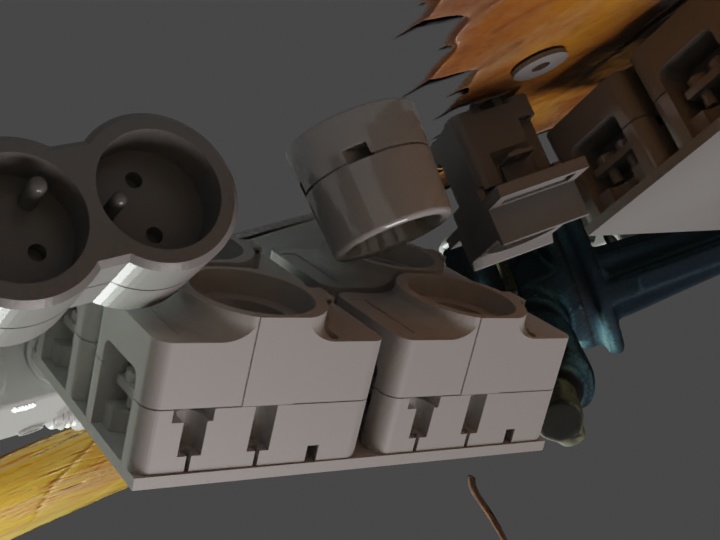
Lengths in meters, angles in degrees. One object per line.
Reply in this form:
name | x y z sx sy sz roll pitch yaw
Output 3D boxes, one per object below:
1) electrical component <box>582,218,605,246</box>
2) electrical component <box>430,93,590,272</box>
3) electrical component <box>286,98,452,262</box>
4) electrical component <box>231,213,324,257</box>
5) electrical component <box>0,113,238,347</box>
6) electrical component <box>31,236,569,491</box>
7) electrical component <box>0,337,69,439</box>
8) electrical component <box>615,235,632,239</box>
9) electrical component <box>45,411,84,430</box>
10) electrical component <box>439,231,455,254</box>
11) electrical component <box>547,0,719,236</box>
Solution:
electrical component | 0.159 -0.029 0.807 0.083 0.047 0.076 -28 169 33
electrical component | 0.062 -0.040 0.474 0.042 0.063 0.081 -21 171 -15
electrical component | 0.005 -0.034 0.425 0.055 0.047 0.055 -22 171 -4
electrical component | -0.026 0.007 0.541 0.096 0.061 0.061 -17 169 -29
electrical component | -0.111 -0.002 0.325 0.138 0.052 0.074 -16 169 -35
electrical component | -0.020 0.027 0.432 0.186 0.060 0.105 2 -161 -36
electrical component | -0.174 0.051 0.490 0.100 0.048 0.100 -13 167 -43
electrical component | 0.184 -0.044 0.730 0.081 0.063 0.042 -22 170 3
electrical component | -0.178 0.085 0.699 0.078 0.040 0.040 -14 168 -38
electrical component | 0.087 -0.001 0.750 0.048 0.062 0.048 -22 171 -4
electrical component | 0.189 -0.071 0.493 0.186 0.060 0.105 -4 152 -37
